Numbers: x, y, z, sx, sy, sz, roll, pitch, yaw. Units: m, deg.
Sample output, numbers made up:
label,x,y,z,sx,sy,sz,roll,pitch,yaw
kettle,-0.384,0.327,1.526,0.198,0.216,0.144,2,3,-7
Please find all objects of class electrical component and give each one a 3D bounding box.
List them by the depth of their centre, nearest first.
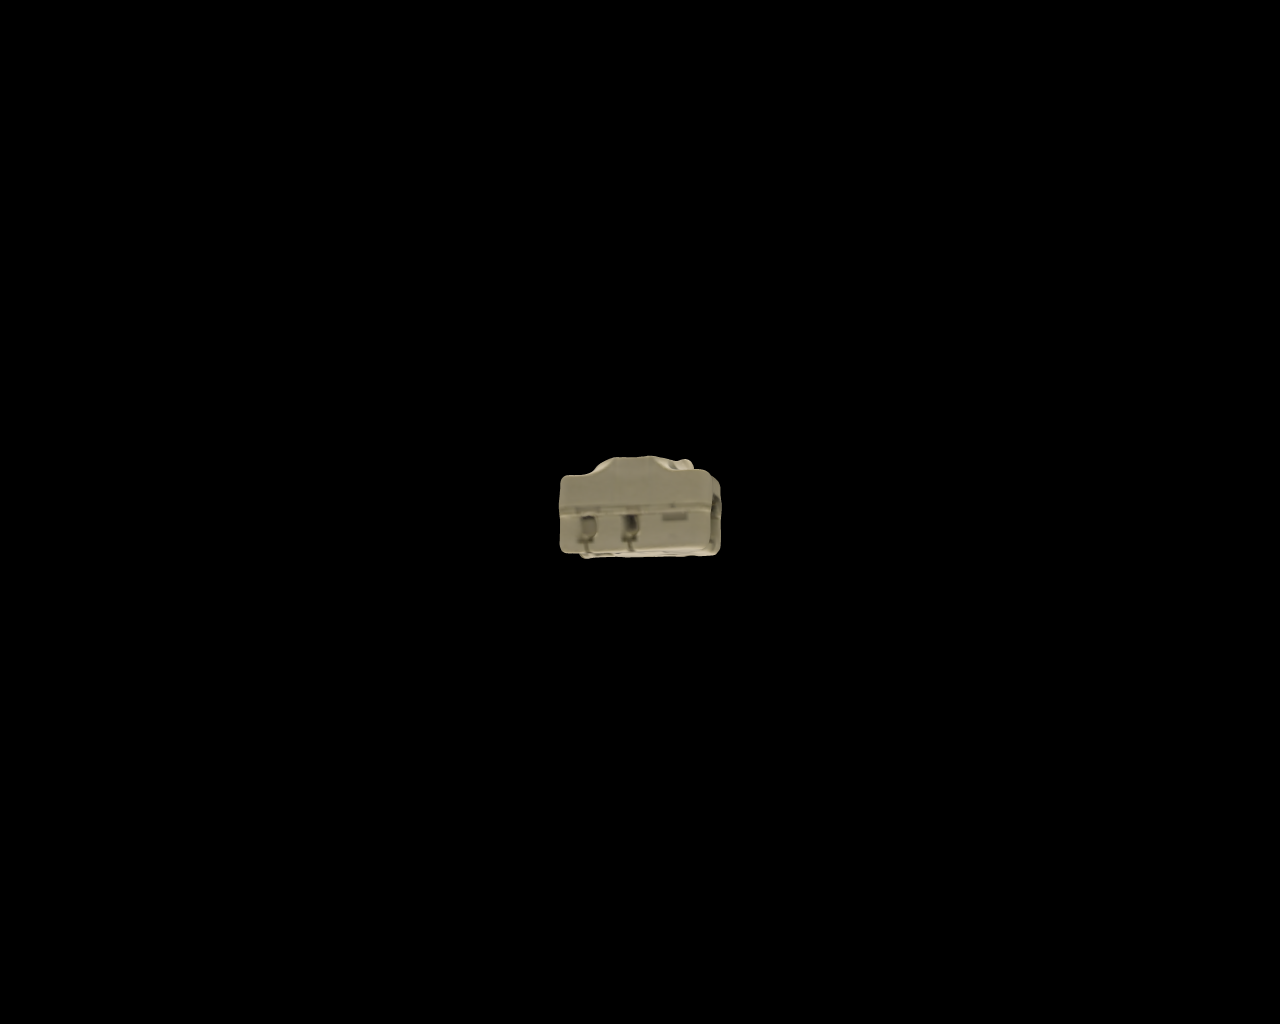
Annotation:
label,x,y,z,sx,sy,sz,roll,pitch,yaw
electrical component,0.001,-0.003,0.650,0.089,0.055,0.050,-2,-7,14
